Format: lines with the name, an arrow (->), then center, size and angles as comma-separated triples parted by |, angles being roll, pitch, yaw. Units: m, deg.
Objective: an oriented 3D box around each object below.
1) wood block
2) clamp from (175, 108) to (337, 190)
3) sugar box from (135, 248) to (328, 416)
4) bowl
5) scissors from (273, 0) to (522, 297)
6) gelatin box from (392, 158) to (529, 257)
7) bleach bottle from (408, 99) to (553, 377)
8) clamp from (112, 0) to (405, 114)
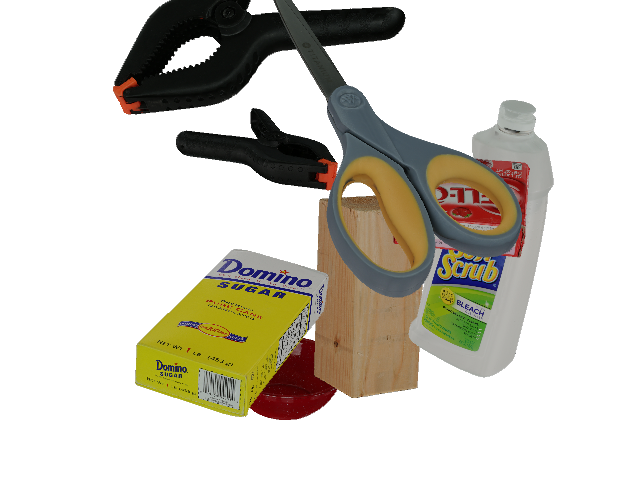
wood block -> 0.053, 0.059, 1.190 | 0.090, 0.206, 0.091 | -5, 13, -30
clamp -> -0.059, -0.088, 1.065 | 0.120, 0.039, 0.172 | -25, 36, -32
sugar box -> -0.066, 0.068, 0.861 | 0.093, 0.048, 0.176 | 15, 31, 14
bowl -> -0.046, 0.179, 1.345 | 0.162, 0.055, 0.162 | 3, 22, -2
scissors -> 0.033, -0.057, 0.506 | 0.096, 0.202, 0.016 | 0, -40, -12
gelatin box -> 0.098, -0.026, 0.739 | 0.089, 0.030, 0.073 | 6, 41, 9
bleach bottle -> 0.145, -0.006, 0.945 | 0.103, 0.251, 0.067 | 28, 36, 33
clamp -> -0.054, -0.154, 0.781 | 0.165, 0.210, 0.036 | 43, -13, 23
